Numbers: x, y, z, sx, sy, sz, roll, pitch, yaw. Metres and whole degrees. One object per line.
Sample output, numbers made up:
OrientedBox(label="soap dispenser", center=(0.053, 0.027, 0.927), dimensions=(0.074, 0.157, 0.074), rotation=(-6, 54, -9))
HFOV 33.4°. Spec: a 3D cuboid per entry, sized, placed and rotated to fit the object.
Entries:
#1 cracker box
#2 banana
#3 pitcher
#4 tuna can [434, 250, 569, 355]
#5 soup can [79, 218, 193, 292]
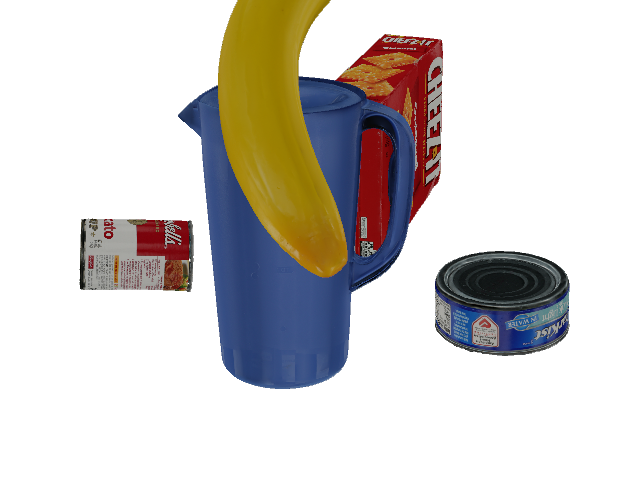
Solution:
OrientedBox(label="cracker box", center=(0.062, -0.093, 1.038), dimensions=(0.072, 0.164, 0.213), rotation=(9, 28, 19))
OrientedBox(label="banana", center=(-0.014, -0.073, 0.496), dimensions=(0.069, 0.197, 0.037), rotation=(5, -33, 2))
OrientedBox(label="pitcher", center=(-0.020, -0.007, 0.867), dimensions=(0.144, 0.243, 0.149), rotation=(-15, 25, -34))
OrientedBox(label="tuna can", center=(0.116, 0.038, 0.682), dimensions=(0.086, 0.034, 0.086), rotation=(-3, 23, 1))
OrientedBox(label="soup can", center=(-0.172, 0.014, 0.998), dimensions=(0.102, 0.068, 0.068), rotation=(1, 0, -11))
